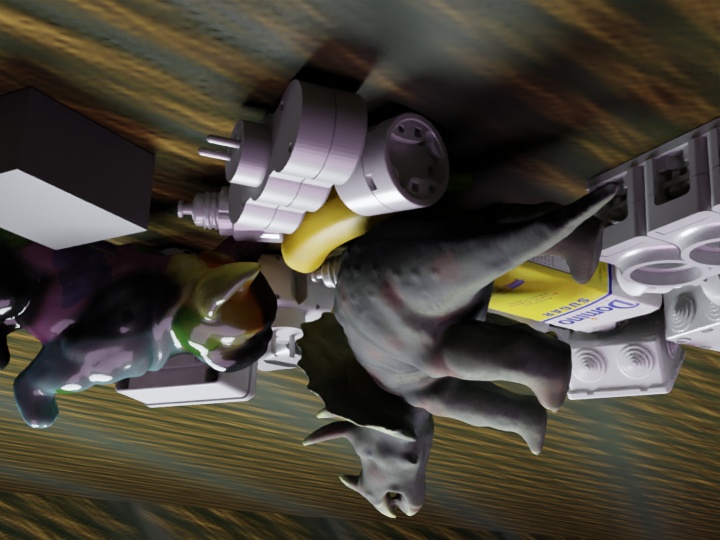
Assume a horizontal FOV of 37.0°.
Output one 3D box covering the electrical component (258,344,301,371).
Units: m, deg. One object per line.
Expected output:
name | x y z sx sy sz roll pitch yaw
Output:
electrical component | -0.090 0.065 1.024 0.079 0.043 0.077 14 158 -29

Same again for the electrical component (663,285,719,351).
electrical component | 0.306 0.033 0.871 0.100 0.048 0.100 12 159 -26

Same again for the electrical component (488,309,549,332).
electrical component | 0.109 0.045 0.915 0.108 0.060 0.108 2 161 1

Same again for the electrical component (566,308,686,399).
electrical component | 0.230 0.071 0.938 0.100 0.048 0.100 -8 -166 28

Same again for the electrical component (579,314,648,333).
electrical component | 0.213 0.036 0.914 0.061 0.035 0.035 1 161 -3

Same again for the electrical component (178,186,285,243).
electrical component | -0.082 -0.039 0.722 0.078 0.040 0.040 2 161 -1

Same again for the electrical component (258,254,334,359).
electrical component | -0.062 0.032 0.866 0.077 0.079 0.043 16 153 -39

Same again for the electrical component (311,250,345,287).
electrical component | 0.000 0.000 0.827 0.078 0.040 0.040 -6 159 22

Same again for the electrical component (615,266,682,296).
electrical component | 0.221 -0.004 0.783 0.062 0.048 0.048 3 162 -21

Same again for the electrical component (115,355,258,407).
electrical component | -0.141 0.055 0.901 0.109 0.108 0.056 -7 156 26

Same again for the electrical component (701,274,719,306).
electrical component | 0.290 0.014 0.772 0.044 0.079 0.077 0 165 -32

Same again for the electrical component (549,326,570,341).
electrical component | 0.157 0.084 1.042 0.066 0.047 0.077 9 160 -18

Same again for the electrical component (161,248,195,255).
electrical component | -0.155 0.017 0.861 0.081 0.063 0.042 -7 158 26

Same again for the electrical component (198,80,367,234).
electrical component | -0.056 -0.065 0.624 0.074 0.052 0.138 10 160 -21

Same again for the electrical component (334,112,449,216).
electrical component | 0.017 -0.060 0.631 0.055 0.055 0.047 20 158 -41

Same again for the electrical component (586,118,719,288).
electrical component | 0.221 -0.039 0.652 0.089 0.061 0.150 13 158 -28

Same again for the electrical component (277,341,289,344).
electrical component | -0.064 0.047 0.972 0.078 0.040 0.040 7 161 -12
